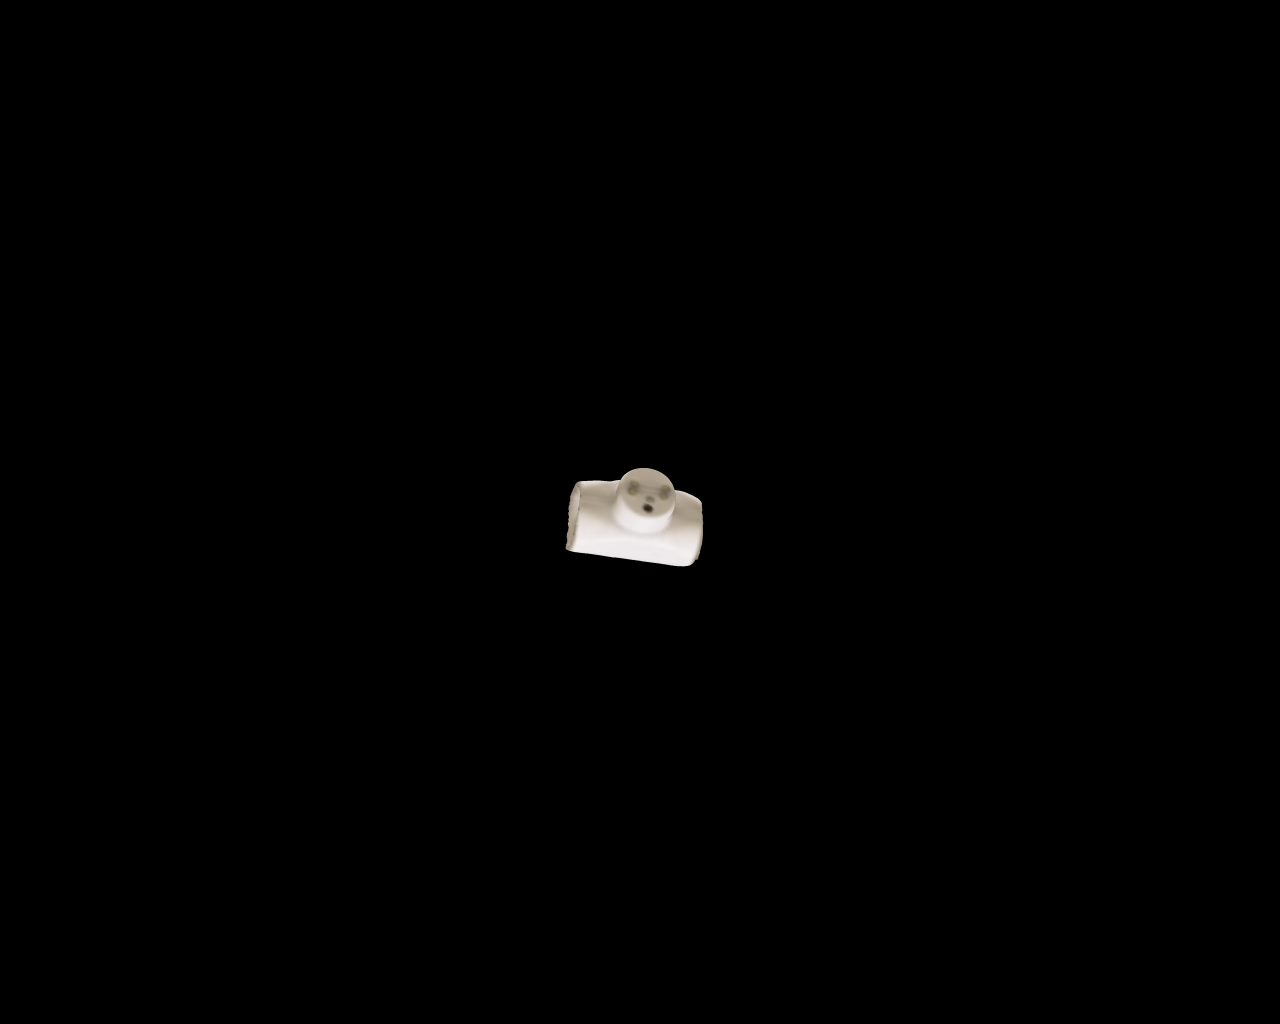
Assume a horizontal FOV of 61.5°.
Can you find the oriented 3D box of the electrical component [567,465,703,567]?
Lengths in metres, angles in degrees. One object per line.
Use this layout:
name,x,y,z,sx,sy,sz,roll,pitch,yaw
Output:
electrical component,0.001,-0.003,0.650,0.077,0.044,0.079,8,-35,-11
